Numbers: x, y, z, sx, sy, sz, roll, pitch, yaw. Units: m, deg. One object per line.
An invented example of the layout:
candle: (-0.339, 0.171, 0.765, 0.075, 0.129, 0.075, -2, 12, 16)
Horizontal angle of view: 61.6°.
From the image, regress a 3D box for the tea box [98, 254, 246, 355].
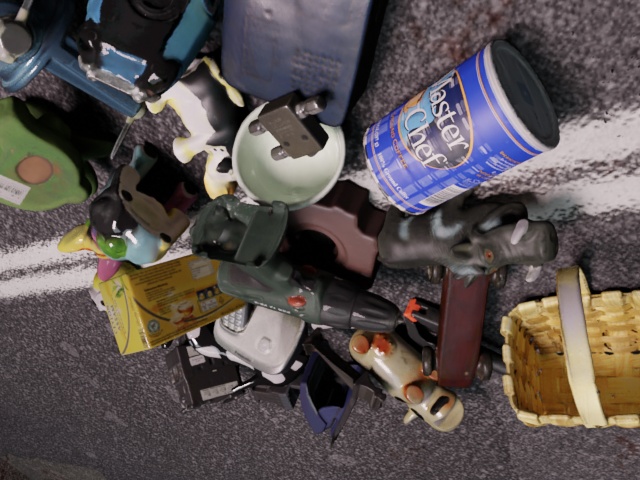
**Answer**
tea box: (-0.188, 0.074, 0.708, 0.068, 0.169, 0.098, -18, 89, 38)

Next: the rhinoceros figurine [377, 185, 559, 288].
rhinoceros figurine: (0.147, -0.004, 0.563, 0.191, 0.112, 0.073, -1, 130, 36)

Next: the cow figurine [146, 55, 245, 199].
cow figurine: (-0.114, -0.122, 0.603, 0.098, 0.068, 0.167, -8, 129, 22)

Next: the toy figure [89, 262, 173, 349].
toy figure: (-0.313, 0.111, 0.913, 0.082, 0.089, 0.180, -19, 132, 19)

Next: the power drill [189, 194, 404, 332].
power drill: (-0.033, 0.033, 0.598, 0.232, 0.086, 0.207, 11, 163, 26)

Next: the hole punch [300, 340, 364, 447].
hole punch: (0.016, 0.234, 0.847, 0.092, 0.142, 0.115, 19, 124, 5)

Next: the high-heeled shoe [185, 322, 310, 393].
high-heeled shoe: (-0.130, 0.142, 0.880, 0.145, 0.086, 0.248, -30, 99, 3)

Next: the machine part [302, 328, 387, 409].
machine part: (0.035, 0.183, 0.756, 0.139, 0.039, 0.084, 39, 166, 18)

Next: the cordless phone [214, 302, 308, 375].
cordless phone: (-0.085, 0.089, 0.779, 0.147, 0.089, 0.184, 23, 125, 31)

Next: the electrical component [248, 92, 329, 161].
electrical component: (-0.023, -0.104, 0.506, 0.094, 0.021, 0.063, -12, 134, 41)

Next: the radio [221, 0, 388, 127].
radio: (-0.009, -0.220, 0.451, 0.131, 0.073, 0.229, 20, 136, 7)

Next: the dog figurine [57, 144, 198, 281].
dog figurine: (-0.271, -0.007, 0.712, 0.108, 0.192, 0.219, 39, 120, -24)

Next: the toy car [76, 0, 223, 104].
toy car: (-0.150, -0.205, 0.502, 0.109, 0.161, 0.103, 22, -179, -8)

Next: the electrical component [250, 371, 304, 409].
electrical component: (-0.053, 0.248, 0.931, 0.119, 0.075, 0.047, 1, 132, 20)

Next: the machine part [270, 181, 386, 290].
machine part: (-0.001, -0.002, 0.673, 0.180, 0.056, 0.179, 13, 135, 13)

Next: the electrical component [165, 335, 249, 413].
electrical component: (-0.196, 0.217, 0.922, 0.115, 0.134, 0.058, 0, 152, -42)

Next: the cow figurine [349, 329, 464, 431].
cow figurine: (0.123, 0.198, 0.772, 0.195, 0.085, 0.127, 42, 164, 6)

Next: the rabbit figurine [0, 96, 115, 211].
rabbit figurine: (-0.340, -0.121, 0.664, 0.159, 0.170, 0.121, 18, 115, -37)

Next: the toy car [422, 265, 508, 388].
toy car: (0.174, 0.096, 0.664, 0.089, 0.053, 0.201, 0, 116, 5)

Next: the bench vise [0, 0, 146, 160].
bench vise: (-0.270, -0.191, 0.545, 0.224, 0.129, 0.240, 23, 172, 44)
